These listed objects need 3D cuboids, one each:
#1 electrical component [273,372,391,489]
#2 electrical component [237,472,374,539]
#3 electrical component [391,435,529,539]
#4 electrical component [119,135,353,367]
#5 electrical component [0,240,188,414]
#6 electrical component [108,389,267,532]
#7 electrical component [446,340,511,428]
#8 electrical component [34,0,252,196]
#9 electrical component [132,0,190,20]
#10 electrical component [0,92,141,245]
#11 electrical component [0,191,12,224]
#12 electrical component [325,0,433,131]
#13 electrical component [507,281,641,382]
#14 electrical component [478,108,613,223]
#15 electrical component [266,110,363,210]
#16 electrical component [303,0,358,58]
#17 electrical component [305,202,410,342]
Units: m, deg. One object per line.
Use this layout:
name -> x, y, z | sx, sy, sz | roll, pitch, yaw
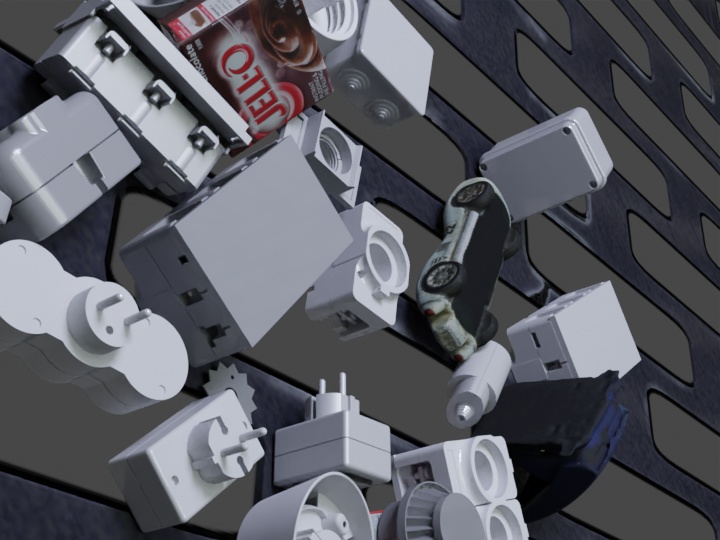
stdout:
electrical component -> -0.019, 0.107, 0.727 | 0.047, 0.066, 0.076 | 28, 51, -43
electrical component -> -0.029, 0.181, 0.675 | 0.099, 0.064, 0.099 | 29, 50, -42
electrical component -> 0.086, 0.207, 0.819 | 0.089, 0.062, 0.150 | 7, 67, -52
electrical component -> -0.080, -0.014, 0.714 | 0.089, 0.062, 0.150 | 59, 36, -13
electrical component -> -0.147, 0.029, 0.590 | 0.138, 0.074, 0.052 | 36, 46, -38
electrical component -> -0.087, 0.106, 0.627 | 0.083, 0.076, 0.047 | -35, 101, -55
electrical component -> 0.097, 0.099, 0.907 | 0.043, 0.043, 0.081 | 56, 37, -18
electrical component -> -0.138, -0.108, 0.678 | 0.121, 0.079, 0.063 | 46, 60, -28
electrical component -> -0.110, -0.210, 0.751 | 0.064, 0.099, 0.099 | 34, 47, -48
electrical component -> -0.179, -0.059, 0.612 | 0.059, 0.054, 0.095 | 57, 36, -16
electrical component -> -0.209, -0.024, 0.540 | 0.048, 0.066, 0.055 | 40, 77, -35
electrical component -> 0.016, -0.183, 0.945 | 0.100, 0.048, 0.099 | 41, 43, -34
electrical component -> 0.208, 0.076, 1.054 | 0.150, 0.062, 0.089 | -21, 90, -55
electrical component -> 0.184, -0.103, 1.073 | 0.078, 0.113, 0.057 | 61, 33, -11
electrical component -> -0.039, -0.079, 0.802 | 0.081, 0.064, 0.042 | 41, 43, -34
electrical component -> -0.047, -0.224, 0.872 | 0.108, 0.060, 0.108 | 30, 50, -42
electrical component -> 0.000, 0.000, 0.819 | 0.050, 0.056, 0.089 | 38, 45, -37
